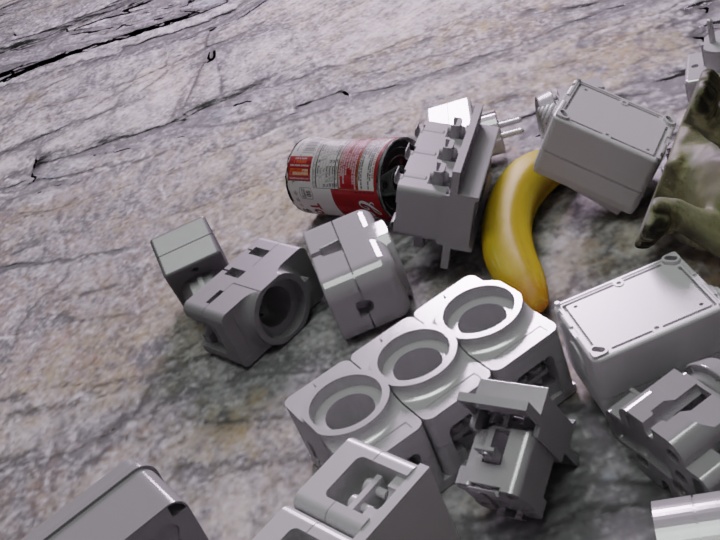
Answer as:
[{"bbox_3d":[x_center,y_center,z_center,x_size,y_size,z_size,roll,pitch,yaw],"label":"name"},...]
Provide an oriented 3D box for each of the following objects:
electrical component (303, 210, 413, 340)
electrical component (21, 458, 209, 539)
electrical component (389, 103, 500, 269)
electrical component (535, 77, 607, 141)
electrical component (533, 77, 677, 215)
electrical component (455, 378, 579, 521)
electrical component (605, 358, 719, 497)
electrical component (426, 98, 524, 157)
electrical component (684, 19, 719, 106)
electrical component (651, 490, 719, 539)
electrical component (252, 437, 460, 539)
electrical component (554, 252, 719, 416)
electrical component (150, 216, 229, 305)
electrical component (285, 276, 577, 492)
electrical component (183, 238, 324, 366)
[{"bbox_3d":[0.000,0.000,0.791,0.059,0.053,0.095,-23,33,0],"label":"electrical component"},{"bbox_3d":[-0.144,0.172,0.608,0.113,0.078,0.057,-37,38,-22],"label":"electrical component"},{"bbox_3d":[0.064,-0.068,0.809,0.063,0.078,0.121,10,33,9],"label":"electrical component"},{"bbox_3d":[0.174,-0.127,0.880,0.055,0.048,0.066,-10,34,5],"label":"electrical component"},{"bbox_3d":[0.171,-0.091,0.787,0.096,0.061,0.061,26,44,10],"label":"electrical component"},{"bbox_3d":[0.084,0.099,0.587,0.042,0.081,0.063,5,64,36],"label":"electrical component"},{"bbox_3d":[0.177,0.083,0.565,0.057,0.058,0.078,-34,35,-12],"label":"electrical component"},{"bbox_3d":[0.099,-0.111,0.898,0.077,0.047,0.065,-15,33,12],"label":"electrical component"},{"bbox_3d":[0.286,-0.161,0.833,0.066,0.076,0.047,-6,36,24],"label":"electrical component"},{"bbox_3d":[0.142,0.161,0.477,0.074,0.052,0.138,-13,34,15],"label":"electrical component"},{"bbox_3d":[-0.021,0.168,0.529,0.062,0.089,0.150,15,48,43],"label":"electrical component"},{"bbox_3d":[0.172,0.039,0.626,0.096,0.061,0.061,-23,33,-1],"label":"electrical component"},{"bbox_3d":[-0.123,0.011,0.846,0.047,0.065,0.076,-25,61,-5],"label":"electrical component"},{"bbox_3d":[0.041,0.074,0.654,0.150,0.061,0.089,-33,34,-16],"label":"electrical component"},{"bbox_3d":[-0.076,0.024,0.806,0.056,0.050,0.089,15,48,44],"label":"electrical component"}]
